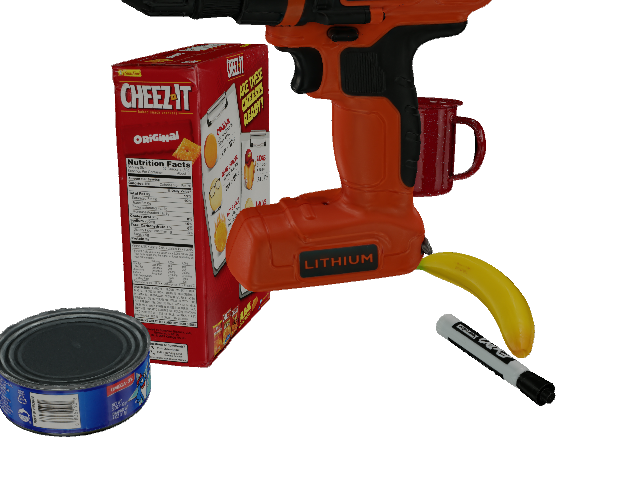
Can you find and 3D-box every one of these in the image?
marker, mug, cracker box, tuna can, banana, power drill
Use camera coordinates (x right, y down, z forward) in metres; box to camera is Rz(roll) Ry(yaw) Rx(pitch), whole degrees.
[{"bbox_3d":[0.132,0.090,0.806,0.020,0.020,0.121,0,23,-36],"label":"marker"},{"bbox_3d":[0.090,-0.083,0.948,0.117,0.081,0.093,6,13,23],"label":"mug"},{"bbox_3d":[-0.091,-0.034,0.799,0.072,0.214,0.164,3,15,13],"label":"cracker box"},{"bbox_3d":[-0.137,0.072,0.592,0.086,0.034,0.086,1,25,-1],"label":"tuna can"},{"bbox_3d":[0.169,0.058,1.118,0.069,0.037,0.198,-38,40,-13],"label":"banana"},{"bbox_3d":[-0.007,-0.067,0.521,0.184,0.188,0.057,-5,33,-15],"label":"power drill"}]
